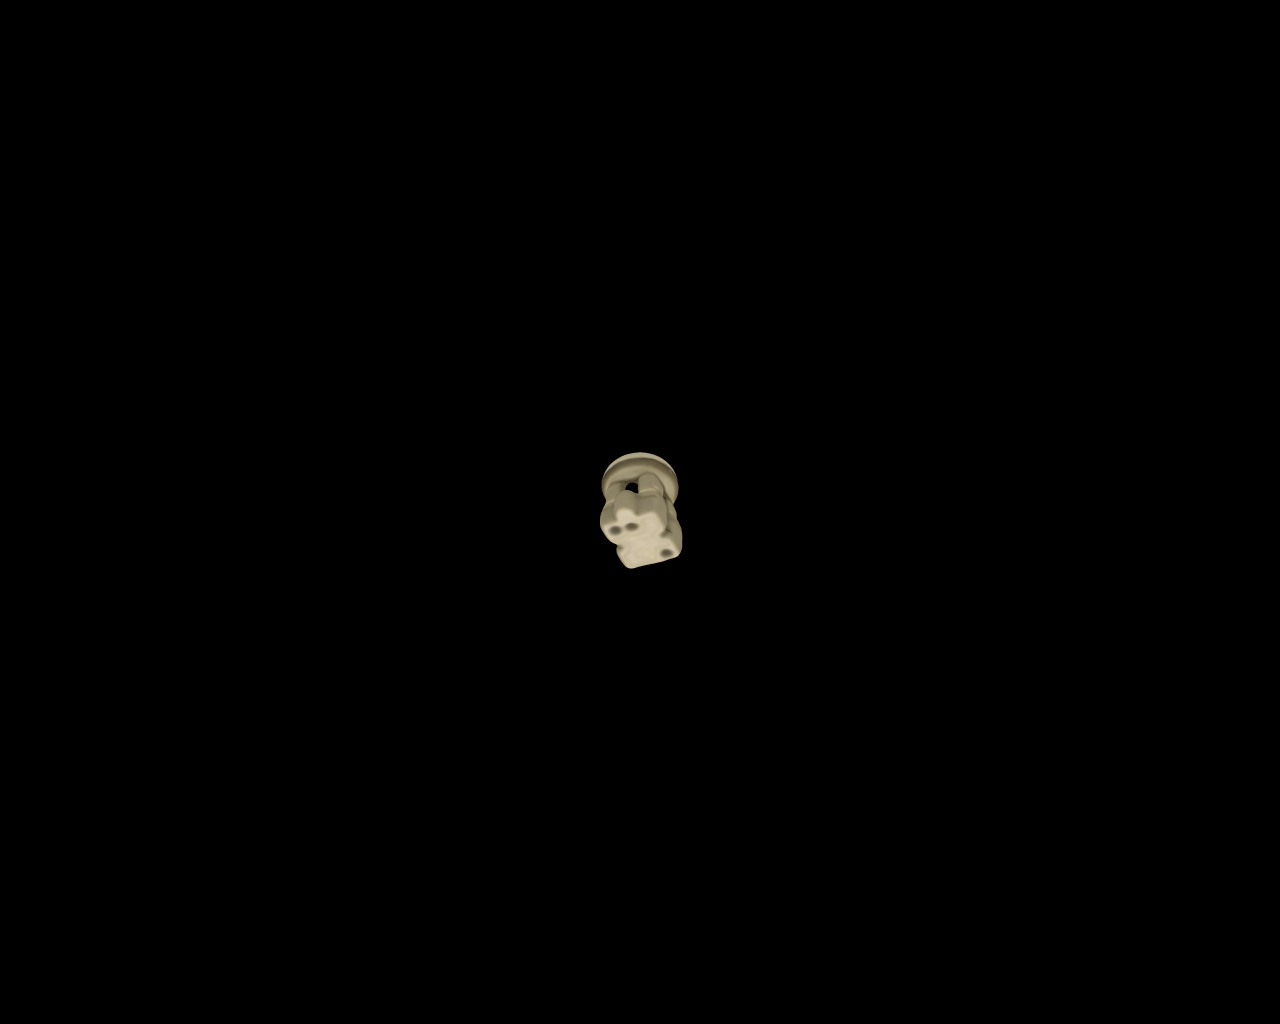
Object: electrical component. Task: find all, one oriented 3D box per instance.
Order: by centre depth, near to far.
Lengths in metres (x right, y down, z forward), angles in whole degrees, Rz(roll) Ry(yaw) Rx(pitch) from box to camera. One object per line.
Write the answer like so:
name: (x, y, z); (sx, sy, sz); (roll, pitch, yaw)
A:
electrical component: (0.001, -0.003, 0.650); (0.048, 0.055, 0.066); (-15, -46, 15)
